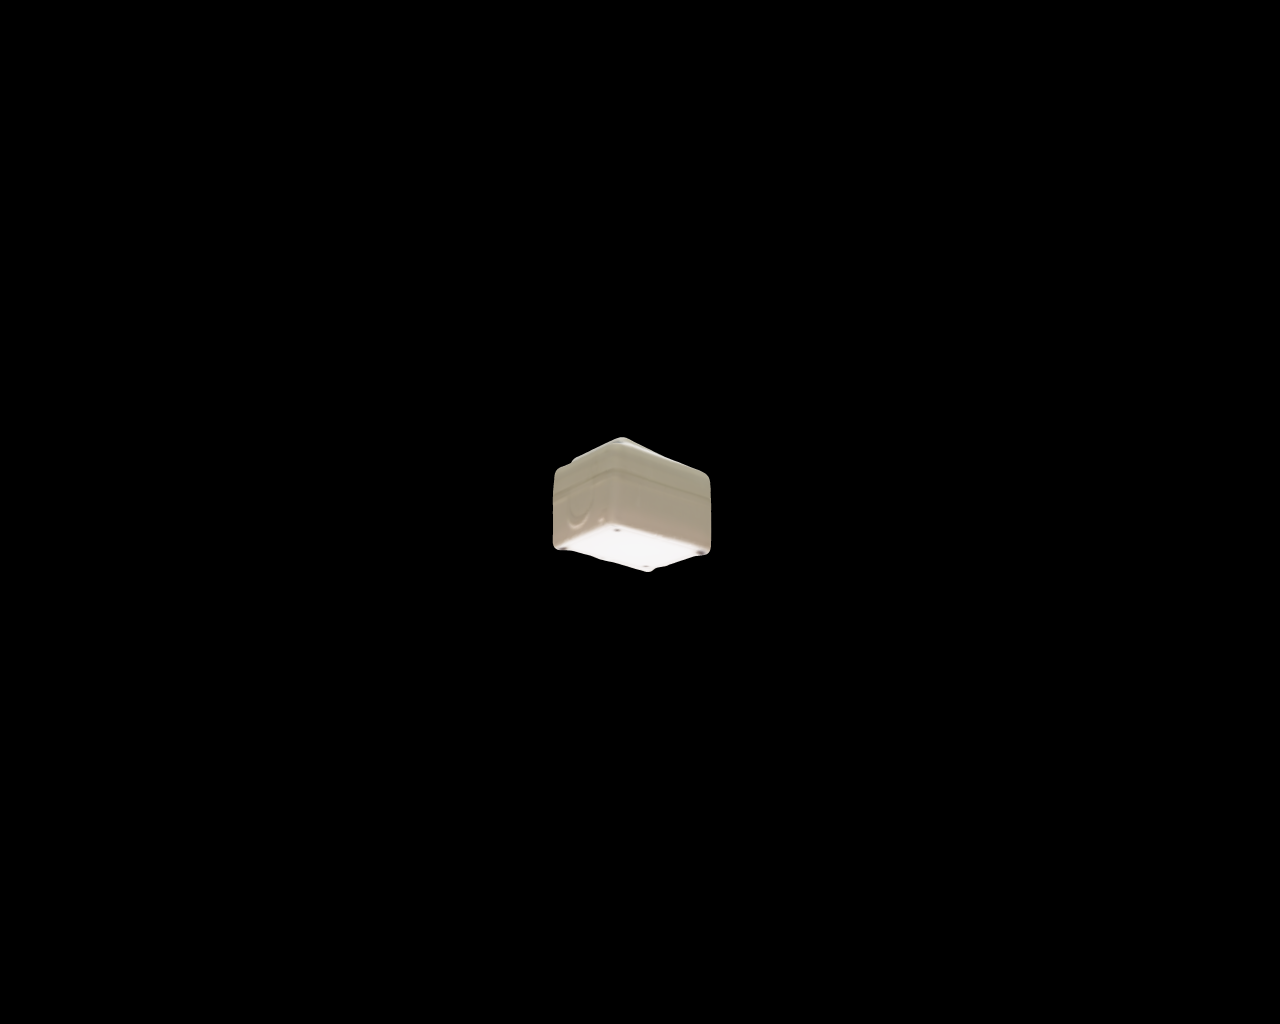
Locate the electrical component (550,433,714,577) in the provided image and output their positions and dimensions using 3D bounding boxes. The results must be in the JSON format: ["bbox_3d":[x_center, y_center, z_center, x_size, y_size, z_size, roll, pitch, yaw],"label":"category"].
[{"bbox_3d":[0.001,-0.003,0.650,0.096,0.061,0.061,17,-27,-38],"label":"electrical component"}]
